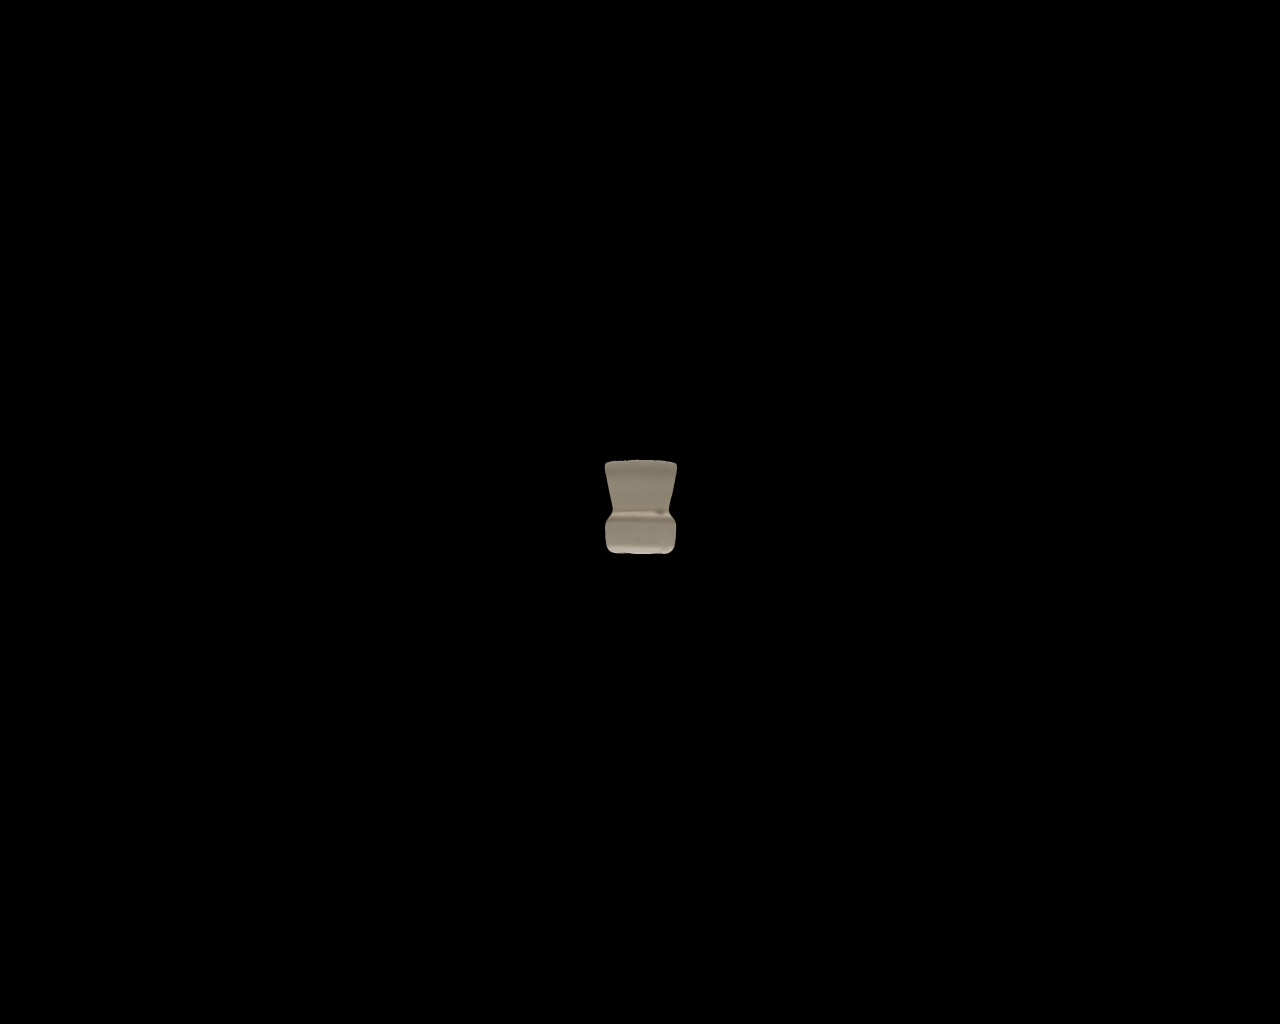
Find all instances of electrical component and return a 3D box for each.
[{"bbox_3d":[0.001,-0.003,0.650,0.045,0.055,0.045,0,-2,0],"label":"electrical component"}]
